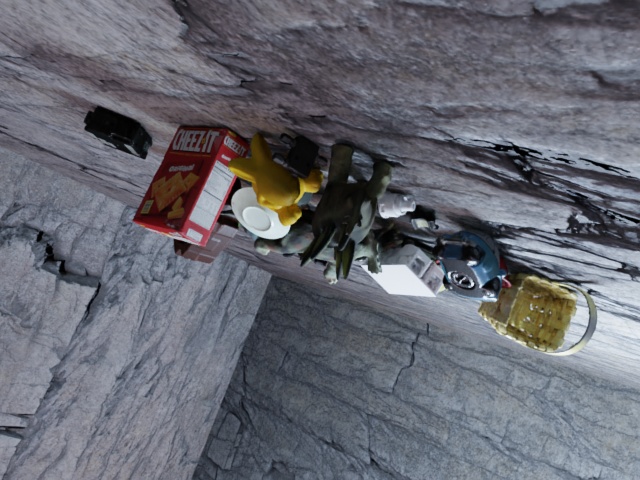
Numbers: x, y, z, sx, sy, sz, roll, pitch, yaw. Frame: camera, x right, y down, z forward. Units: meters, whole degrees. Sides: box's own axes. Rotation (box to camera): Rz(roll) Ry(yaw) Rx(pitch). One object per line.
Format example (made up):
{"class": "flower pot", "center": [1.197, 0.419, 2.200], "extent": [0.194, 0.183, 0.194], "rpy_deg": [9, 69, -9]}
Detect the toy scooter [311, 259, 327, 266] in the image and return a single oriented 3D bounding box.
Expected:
{"class": "toy scooter", "center": [0.021, 0.047, 1.574], "extent": [0.184, 0.135, 0.075], "rpy_deg": [18, 172, 24]}

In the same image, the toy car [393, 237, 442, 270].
{"class": "toy car", "center": [0.251, 0.045, 1.294], "extent": [0.202, 0.056, 0.073], "rpy_deg": [22, 171, -10]}

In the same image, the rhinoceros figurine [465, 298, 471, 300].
{"class": "rhinoceros figurine", "center": [0.417, 0.118, 1.327], "extent": [0.112, 0.073, 0.190], "rpy_deg": [4, 161, 26]}

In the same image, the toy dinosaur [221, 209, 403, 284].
{"class": "toy dinosaur", "center": [-0.007, -0.010, 1.160], "extent": [0.405, 0.131, 0.192], "rpy_deg": [17, 150, -25]}

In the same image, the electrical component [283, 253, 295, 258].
{"class": "electrical component", "center": [-0.063, -0.002, 1.509], "extent": [0.075, 0.119, 0.047], "rpy_deg": [6, 125, 49]}

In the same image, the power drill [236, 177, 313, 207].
{"class": "power drill", "center": [-0.141, -0.121, 1.132], "extent": [0.232, 0.086, 0.207], "rpy_deg": [9, 161, 47]}

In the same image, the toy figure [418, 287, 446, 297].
{"class": "toy figure", "center": [0.279, 0.104, 1.387], "extent": [0.089, 0.082, 0.180], "rpy_deg": [13, -177, 35]}

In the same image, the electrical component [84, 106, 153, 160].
{"class": "electrical component", "center": [-0.454, -0.241, 1.200], "extent": [0.134, 0.058, 0.115], "rpy_deg": [22, 169, -1]}

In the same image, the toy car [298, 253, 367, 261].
{"class": "toy car", "center": [0.031, 0.005, 1.324], "extent": [0.202, 0.089, 0.053], "rpy_deg": [6, -161, 7]}

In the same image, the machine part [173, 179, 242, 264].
{"class": "machine part", "center": [-0.265, -0.061, 1.274], "extent": [0.087, 0.201, 0.202], "rpy_deg": [19, -142, -36]}

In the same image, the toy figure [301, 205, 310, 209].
{"class": "toy figure", "center": [-0.074, -0.064, 1.291], "extent": [0.154, 0.058, 0.064], "rpy_deg": [-13, -118, -45]}

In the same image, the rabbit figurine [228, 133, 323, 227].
{"class": "rabbit figurine", "center": [-0.072, -0.109, 0.939], "extent": [0.162, 0.122, 0.173], "rpy_deg": [45, -174, -11]}

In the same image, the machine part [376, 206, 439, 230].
{"class": "machine part", "center": [0.156, -0.048, 1.030], "extent": [0.139, 0.039, 0.084], "rpy_deg": [15, 178, 22]}

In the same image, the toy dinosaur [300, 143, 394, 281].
{"class": "toy dinosaur", "center": [0.039, -0.039, 0.839], "extent": [0.105, 0.198, 0.471], "rpy_deg": [18, 172, 1]}

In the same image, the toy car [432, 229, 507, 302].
{"class": "toy car", "center": [0.283, 0.034, 1.004], "extent": [0.109, 0.103, 0.161], "rpy_deg": [4, 136, 45]}

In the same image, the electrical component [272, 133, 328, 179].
{"class": "electrical component", "center": [-0.031, -0.131, 0.870], "extent": [0.094, 0.063, 0.021], "rpy_deg": [26, 166, -31]}

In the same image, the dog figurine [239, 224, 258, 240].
{"class": "dog figurine", "center": [-0.187, -0.050, 1.581], "extent": [0.219, 0.108, 0.191], "rpy_deg": [22, 175, 23]}
